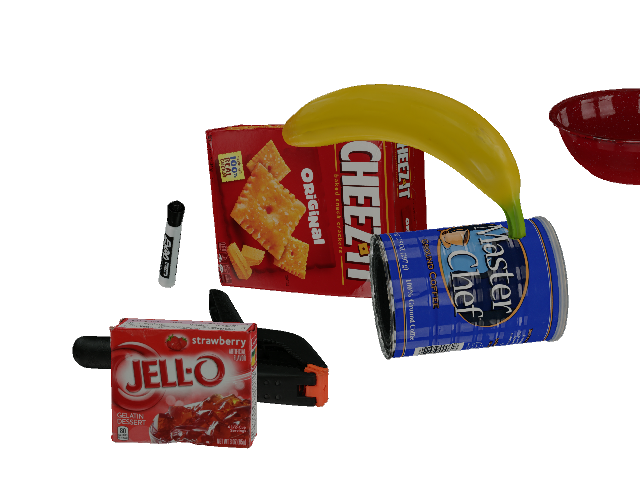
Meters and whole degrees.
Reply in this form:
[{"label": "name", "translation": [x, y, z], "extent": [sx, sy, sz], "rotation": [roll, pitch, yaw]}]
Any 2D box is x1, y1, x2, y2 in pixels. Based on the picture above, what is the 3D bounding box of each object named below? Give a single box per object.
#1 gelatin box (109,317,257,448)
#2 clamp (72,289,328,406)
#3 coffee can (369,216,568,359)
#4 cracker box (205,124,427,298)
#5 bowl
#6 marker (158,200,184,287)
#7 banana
[{"label": "gelatin box", "translation": [-0.084, 0.087, 0.656], "extent": [0.089, 0.073, 0.030], "rotation": [2, 8, 6]}, {"label": "clamp", "translation": [-0.071, 0.086, 0.864], "extent": [0.210, 0.036, 0.164], "rotation": [11, 22, 32]}, {"label": "coffee can", "translation": [0.117, 0.038, 0.865], "extent": [0.140, 0.103, 0.103], "rotation": [-6, 0, -4]}, {"label": "cracker box", "translation": [-0.006, -0.032, 1.041], "extent": [0.214, 0.164, 0.071], "rotation": [3, 12, 34]}, {"label": "bowl", "translation": [0.291, -0.092, 0.975], "extent": [0.162, 0.055, 0.162], "rotation": [-4, 24, 2]}, {"label": "marker", "translation": [-0.163, 0.004, 1.172], "extent": [0.020, 0.121, 0.020], "rotation": [8, 42, -7]}, {"label": "banana", "translation": [0.054, -0.066, 0.693], "extent": [0.198, 0.070, 0.037], "rotation": [27, 13, 34]}]
